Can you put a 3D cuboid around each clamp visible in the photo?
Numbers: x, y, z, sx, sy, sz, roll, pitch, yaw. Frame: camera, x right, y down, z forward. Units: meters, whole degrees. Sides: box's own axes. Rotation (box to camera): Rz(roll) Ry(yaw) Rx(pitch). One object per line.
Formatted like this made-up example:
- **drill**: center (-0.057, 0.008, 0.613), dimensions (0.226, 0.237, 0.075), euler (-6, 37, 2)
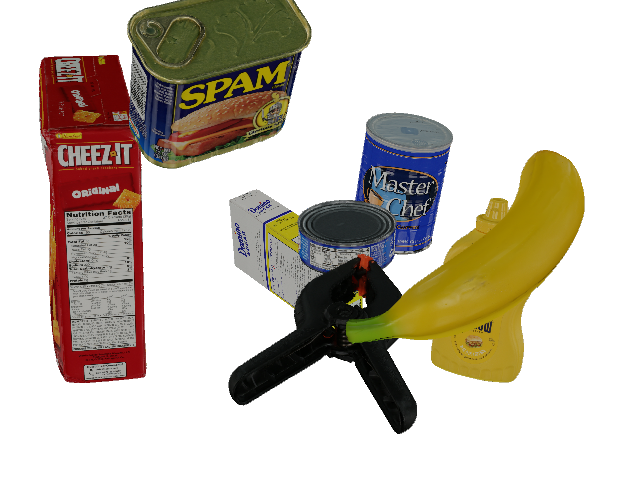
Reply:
- **clamp**: center (0.024, 0.068, 0.725), dimensions (0.120, 0.039, 0.171), euler (19, 38, 13)

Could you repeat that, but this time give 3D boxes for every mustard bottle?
- **mustard bottle**: center (0.176, 0.049, 1.128), dimensions (0.096, 0.192, 0.058), euler (12, 17, 21)

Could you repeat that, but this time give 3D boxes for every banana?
- **banana**: center (0.095, -0.002, 0.553), dimensions (0.070, 0.037, 0.197), euler (17, 38, 36)

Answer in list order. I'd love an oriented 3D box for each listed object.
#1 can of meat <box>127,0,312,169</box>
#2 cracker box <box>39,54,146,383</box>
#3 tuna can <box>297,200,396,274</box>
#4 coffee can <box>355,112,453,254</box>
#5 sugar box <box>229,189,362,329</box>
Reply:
- **can of meat**: center (-0.063, -0.095, 0.632), dimensions (0.102, 0.057, 0.084), euler (-19, -27, -23)
- **cracker box**: center (-0.182, -0.020, 0.844), dimensions (0.072, 0.214, 0.164), euler (-4, 28, -15)
- **tuna can**: center (0.023, -0.002, 0.926), dimensions (0.086, 0.034, 0.086), euler (0, 27, 0)
- **coffee can**: center (0.095, -0.069, 1.277), dimensions (0.102, 0.140, 0.103), euler (6, 28, -4)
- **sugar box**: center (-0.027, 0.022, 1.139), dimensions (0.048, 0.093, 0.176), euler (-25, 41, -29)
